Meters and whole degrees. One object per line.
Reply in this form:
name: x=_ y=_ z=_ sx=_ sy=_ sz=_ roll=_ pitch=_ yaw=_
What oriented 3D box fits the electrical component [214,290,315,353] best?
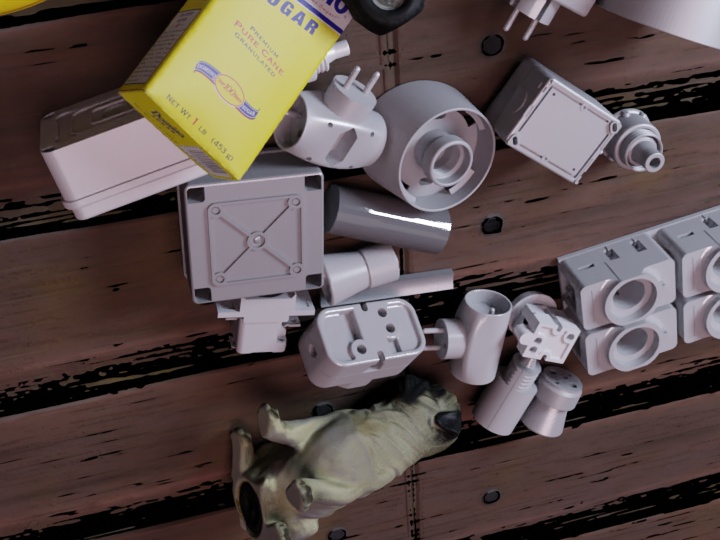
electrical component: x=-0.083 y=0.035 z=0.899 sx=0.081 sy=0.042 sz=0.063 roll=0 pitch=123 yaw=-16

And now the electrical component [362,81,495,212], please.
electrical component: x=0.055 y=-0.098 z=0.859 sx=0.099 sy=0.064 sz=0.099 roll=-17 pitch=128 yaw=-23

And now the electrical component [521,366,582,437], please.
electrical component: x=0.185 y=0.127 z=1.040 sx=0.045 sy=0.045 sz=0.055 roll=9 pitch=118 yaw=-22

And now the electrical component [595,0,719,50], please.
electrical component: x=0.238 y=-0.211 z=0.804 sx=0.108 sy=0.108 sz=0.060 roll=10 pitch=112 yaw=-23

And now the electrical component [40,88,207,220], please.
electrical component: x=-0.165 y=-0.091 z=0.771 sx=0.113 sy=0.078 sz=0.057 roll=-21 pitch=122 yaw=-4

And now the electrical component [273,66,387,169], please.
electrical component: x=-0.014 y=-0.119 z=0.806 sx=0.077 sy=0.043 sz=0.079 roll=7 pitch=130 yaw=-39

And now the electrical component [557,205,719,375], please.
electrical component: x=0.285 y=0.018 z=0.992 sx=0.186 sy=0.060 sz=0.105 roll=-18 pitch=125 yaw=-6

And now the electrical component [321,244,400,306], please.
electrical component: x=0.000 y=0.000 z=0.904 sx=0.065 sy=0.044 sz=0.044 roll=-17 pitch=125 yaw=-12

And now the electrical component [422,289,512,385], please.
electrical component: x=0.092 y=0.061 z=0.969 sx=0.079 sy=0.043 sz=0.077 roll=-1 pitch=122 yaw=-17

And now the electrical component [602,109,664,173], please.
electrical component: x=0.231 y=-0.103 z=0.896 sx=0.048 sy=0.062 sz=0.048 roll=-8 pitch=124 yaw=-12

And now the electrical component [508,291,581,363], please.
electrical component: x=0.163 y=0.051 z=0.978 sx=0.066 sy=0.055 sz=0.048 roll=12 pitch=118 yaw=-24

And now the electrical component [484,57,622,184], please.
electrical component: x=0.157 y=-0.119 z=0.863 sx=0.096 sy=0.061 sz=0.061 roll=25 pitch=111 yaw=-29

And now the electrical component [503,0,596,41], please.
electrical component: x=0.136 y=-0.209 z=0.807 sx=0.066 sy=0.047 sz=0.076 roll=19 pitch=114 yaw=-27

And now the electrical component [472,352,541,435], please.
electrical component: x=0.144 y=0.112 z=1.018 sx=0.043 sy=0.043 sz=0.081 roll=16 pitch=115 yaw=-25

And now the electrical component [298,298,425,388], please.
electrical component: x=-0.001 y=0.065 z=0.922 sx=0.095 sy=0.053 sz=0.059 roll=-7 pitch=155 yaw=-28

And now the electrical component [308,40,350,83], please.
electrical component: x=-0.038 y=-0.156 z=0.795 sx=0.061 sy=0.035 sz=0.035 roll=-18 pitch=125 yaw=-9

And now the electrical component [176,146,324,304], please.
electrical component: x=-0.085 y=-0.037 z=0.843 sx=0.109 sy=0.056 sz=0.108 roll=-7 pitch=123 yaw=-13
